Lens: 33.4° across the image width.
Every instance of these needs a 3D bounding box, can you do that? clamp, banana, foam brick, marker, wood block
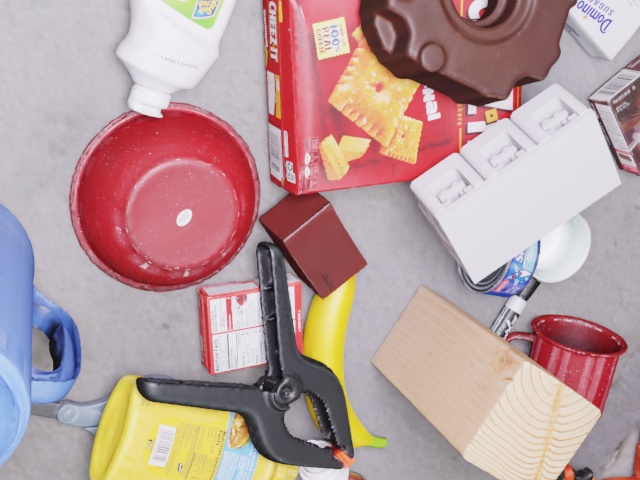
[{"bbox_3d":[-0.034,0.115,0.902,0.209,0.036,0.164,43,73,-27],"label":"clamp"},{"bbox_3d":[0.014,0.114,0.969,0.069,0.037,0.198,-25,116,-33],"label":"banana"},{"bbox_3d":[-0.006,0.001,0.908,0.053,0.051,0.078,-38,127,-8],"label":"foam brick"},{"bbox_3d":[0.176,0.083,1.031,0.020,0.020,0.121,30,93,-27],"label":"marker"},{"bbox_3d":[0.135,0.124,0.920,0.090,0.206,0.091,33,92,-23],"label":"wood block"}]

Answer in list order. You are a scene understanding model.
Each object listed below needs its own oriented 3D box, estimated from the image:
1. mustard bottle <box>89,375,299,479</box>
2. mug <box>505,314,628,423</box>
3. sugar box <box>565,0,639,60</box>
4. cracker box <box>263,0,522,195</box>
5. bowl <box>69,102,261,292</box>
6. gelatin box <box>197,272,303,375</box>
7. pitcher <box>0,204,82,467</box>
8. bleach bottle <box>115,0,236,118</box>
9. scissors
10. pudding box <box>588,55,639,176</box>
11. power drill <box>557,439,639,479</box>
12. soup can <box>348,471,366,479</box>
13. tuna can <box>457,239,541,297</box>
[{"bbox_3d":[-0.096,0.182,0.916,0.191,0.058,0.096,21,81,-35],"label":"mustard bottle"},{"bbox_3d":[0.230,0.125,1.035,0.117,0.093,0.081,13,108,7],"label":"mug"},{"bbox_3d":[0.280,-0.258,0.955,0.093,0.048,0.176,41,92,-27],"label":"sugar box"},{"bbox_3d":[0.064,-0.133,0.891,0.213,0.072,0.164,-8,109,-20],"label":"cracker box"},{"bbox_3d":[-0.117,-0.027,0.861,0.162,0.055,0.162,-6,109,-20],"label":"bowl"},{"bbox_3d":[-0.060,0.072,0.928,0.089,0.030,0.073,-9,111,-20],"label":"gelatin box"},{"bbox_3d":[-0.248,0.066,0.731,0.149,0.243,0.145,-17,115,-11],"label":"pitcher"},{"bbox_3d":[-0.104,-0.218,0.804,0.102,0.068,0.251,14,103,-24],"label":"bleach bottle"},{"bbox_3d":[-0.196,0.132,0.899,0.201,0.016,0.096,34,90,-27],"label":"scissors"},{"bbox_3d":[0.319,-0.130,1.012,0.113,0.039,0.090,-36,116,-8],"label":"pudding box"},{"bbox_3d":[0.285,0.240,1.103,0.187,0.057,0.184,-11,114,-15],"label":"power drill"},{"bbox_3d":[0.037,0.267,0.986,0.068,0.102,0.068,-7,109,-20],"label":"soup can"},{"bbox_3d":[0.161,0.009,0.965,0.033,0.086,0.086,10,102,-25],"label":"tuna can"}]
